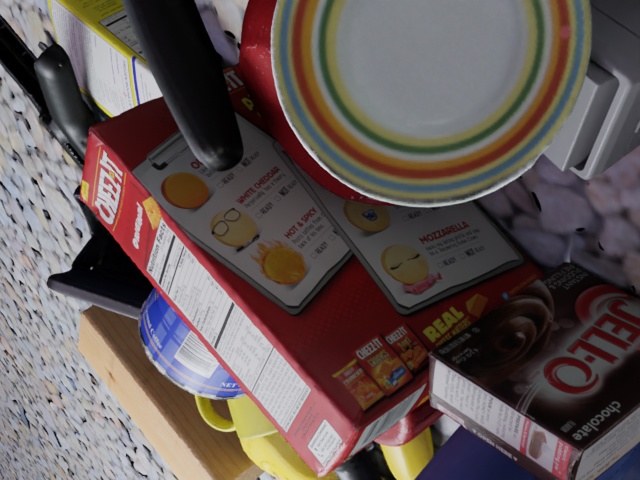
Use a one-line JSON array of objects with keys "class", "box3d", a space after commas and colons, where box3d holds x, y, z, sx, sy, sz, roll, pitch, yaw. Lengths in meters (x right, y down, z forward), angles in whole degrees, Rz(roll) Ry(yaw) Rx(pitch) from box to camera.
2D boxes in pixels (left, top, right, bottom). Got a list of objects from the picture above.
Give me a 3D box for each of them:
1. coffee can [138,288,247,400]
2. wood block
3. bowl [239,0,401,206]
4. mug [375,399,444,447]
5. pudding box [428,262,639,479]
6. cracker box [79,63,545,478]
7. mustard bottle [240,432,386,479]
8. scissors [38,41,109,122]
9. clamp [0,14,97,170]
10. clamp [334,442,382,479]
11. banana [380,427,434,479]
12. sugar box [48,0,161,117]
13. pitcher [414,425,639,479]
[{"class": "coffee can", "box3d": [-0.049, 0.025, 0.708, 0.103, 0.102, 0.140, 48, 130, 16]}, {"class": "wood block", "box3d": [-0.128, 0.140, 0.995, 0.206, 0.090, 0.091, 49, 151, 14]}, {"class": "bowl", "box3d": [0.010, -0.071, 0.518, 0.162, 0.055, 0.162, 46, 164, 17]}, {"class": "mug", "box3d": [0.051, 0.081, 0.675, 0.093, 0.081, 0.117, 47, 149, 18]}, {"class": "pudding box", "box3d": [0.122, 0.064, 0.520, 0.090, 0.113, 0.039, 30, 138, 38]}, {"class": "cracker box", "box3d": [-0.004, 0.001, 0.592, 0.214, 0.163, 0.072, 47, 142, 17]}, {"class": "mustard bottle", "box3d": [0.020, 0.201, 0.859, 0.192, 0.058, 0.096, 31, 158, 37]}, {"class": "scissors", "box3d": [-0.175, -0.106, 0.898, 0.202, 0.016, 0.096, 54, 153, 3]}, {"class": "clamp", "box3d": [-0.199, -0.098, 0.845, 0.165, 0.036, 0.210, 33, 159, 49]}, {"class": "clamp", "box3d": [0.011, 0.130, 0.736, 0.171, 0.039, 0.120, 63, 177, -25]}, {"class": "banana", "box3d": [0.040, 0.109, 0.764, 0.070, 0.037, 0.198, 6, 123, 54]}, {"class": "sugar box", "box3d": [-0.131, -0.120, 0.789, 0.176, 0.048, 0.093, 38, 149, 28]}, {"class": "pitcher", "box3d": [0.079, 0.189, 0.573, 0.145, 0.242, 0.149, 11, 133, 49]}]
